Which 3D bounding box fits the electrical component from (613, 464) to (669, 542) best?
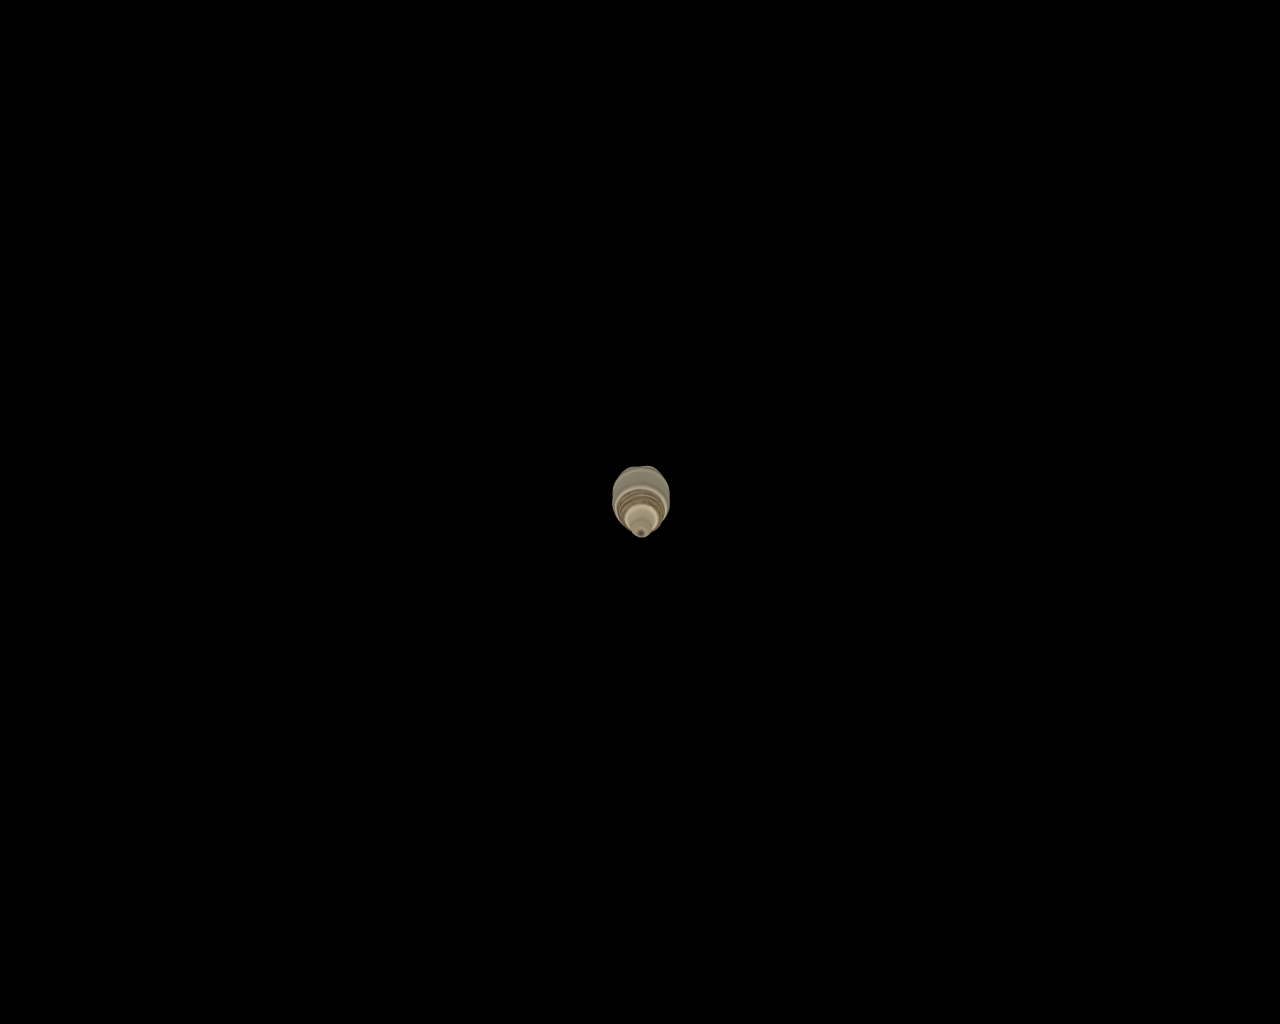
[{"bbox_3d":[0.001,-0.003,0.650,0.035,0.035,0.061,0,30,0],"label":"electrical component"}]
